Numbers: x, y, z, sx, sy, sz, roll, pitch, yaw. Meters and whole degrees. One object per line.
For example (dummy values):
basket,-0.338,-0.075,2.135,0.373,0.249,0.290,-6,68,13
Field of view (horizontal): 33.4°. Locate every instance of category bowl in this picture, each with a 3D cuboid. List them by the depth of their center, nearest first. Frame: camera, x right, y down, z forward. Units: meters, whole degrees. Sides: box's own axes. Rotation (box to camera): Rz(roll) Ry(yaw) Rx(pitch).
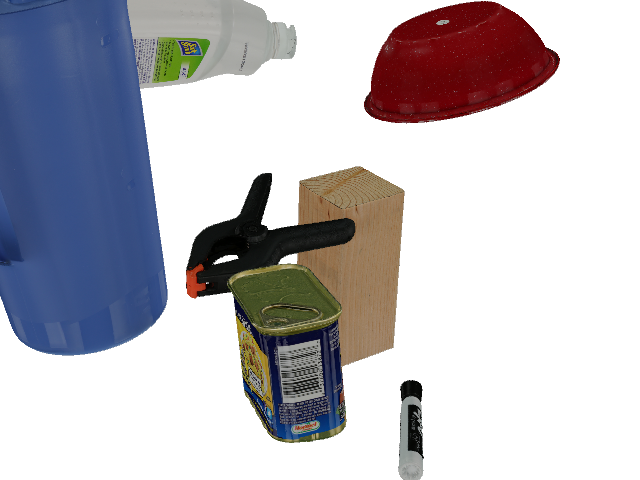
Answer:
bowl,0.107,-0.151,0.860,0.162,0.055,0.162,-15,24,6

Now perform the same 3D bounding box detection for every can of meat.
can of meat,-0.021,0.073,0.695,0.057,0.084,0.102,-10,21,-15

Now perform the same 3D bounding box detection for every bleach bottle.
bleach bottle,-0.146,-0.163,0.886,0.250,0.068,0.103,-1,-27,-15

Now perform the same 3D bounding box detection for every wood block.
wood block,0.031,0.031,1.245,0.090,0.206,0.090,-16,31,-31

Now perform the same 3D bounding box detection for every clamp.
clamp,-0.066,-0.006,0.991,0.171,0.039,0.120,-26,43,-33

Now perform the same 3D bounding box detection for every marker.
marker,0.074,0.151,0.866,0.020,0.020,0.121,0,26,5

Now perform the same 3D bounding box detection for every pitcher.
pitcher,-0.176,-0.047,0.672,0.149,0.243,0.145,-10,29,-7
